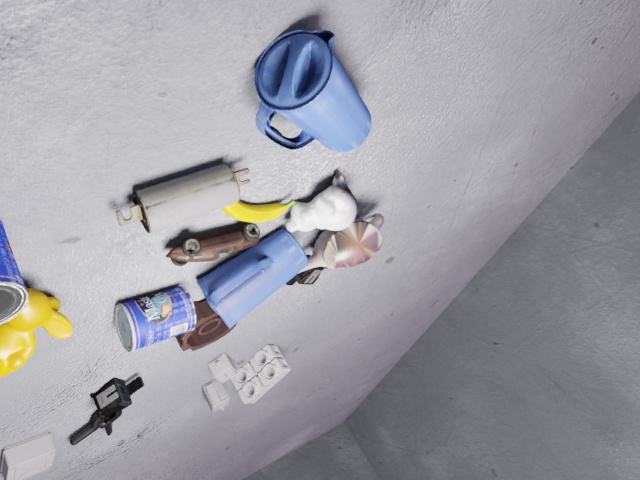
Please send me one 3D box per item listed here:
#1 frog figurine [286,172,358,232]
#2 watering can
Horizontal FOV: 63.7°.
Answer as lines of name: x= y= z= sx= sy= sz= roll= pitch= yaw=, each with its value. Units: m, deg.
frog figurine: x=0.004 y=-0.059 z=1.172 sx=0.161 sy=0.123 sz=0.135 roll=-39 pitch=176 yaw=-22
watering can: x=0.024 y=0.030 z=1.304 sx=0.349 sy=0.103 sz=0.225 roll=-32 pitch=-172 yaw=-8
